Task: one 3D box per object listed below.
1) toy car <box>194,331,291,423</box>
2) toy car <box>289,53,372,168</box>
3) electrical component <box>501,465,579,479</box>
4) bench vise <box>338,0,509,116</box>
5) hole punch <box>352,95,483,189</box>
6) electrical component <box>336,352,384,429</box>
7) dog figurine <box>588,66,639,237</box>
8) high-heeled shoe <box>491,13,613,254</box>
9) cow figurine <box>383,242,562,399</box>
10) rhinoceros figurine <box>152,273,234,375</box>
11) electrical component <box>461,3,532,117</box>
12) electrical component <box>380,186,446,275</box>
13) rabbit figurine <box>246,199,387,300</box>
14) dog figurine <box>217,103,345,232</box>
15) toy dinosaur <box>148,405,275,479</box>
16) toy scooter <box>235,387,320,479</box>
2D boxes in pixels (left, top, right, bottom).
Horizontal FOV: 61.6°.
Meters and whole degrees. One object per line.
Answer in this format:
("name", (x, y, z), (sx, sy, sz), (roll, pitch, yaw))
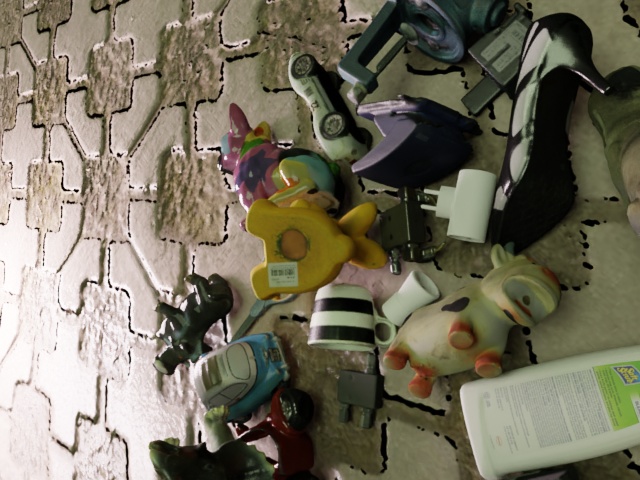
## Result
("toy car", (-0.124, 0.196, 0.767), (0.161, 0.103, 0.109), (-36, 59, 28))
("toy car", (0.011, -0.187, 0.761), (0.056, 0.073, 0.202), (-37, 61, 25))
("electrical component", (0.186, 0.257, 0.501), (0.115, 0.134, 0.058), (-28, 66, 32))
("bench vise", (0.099, -0.277, 0.673), (0.224, 0.128, 0.240), (38, 87, 18))
("hole punch", (0.110, -0.112, 0.640), (0.116, 0.142, 0.092), (3, 81, 51))
("electrical component", (0.050, 0.190, 0.689), (0.063, 0.021, 0.094), (1, 82, 38))
("dog figurine", (0.293, -0.082, 0.471), (0.121, 0.172, 0.190), (-29, 71, 17))
("high-heeled shoe", (0.218, -0.108, 0.576), (0.145, 0.086, 0.248), (-108, 30, -47))
("cow figurine", (0.167, 0.082, 0.573), (0.085, 0.127, 0.195), (43, 134, -10))
("rhinoceros figurine", (-0.207, 0.137, 0.869), (0.190, 0.073, 0.112), (-49, 67, 17))
("electrical component", (0.212, -0.204, 0.630), (0.119, 0.047, 0.075), (-39, 60, 23))
("electrical component", (0.114, -0.013, 0.671), (0.078, 0.045, 0.102), (141, 127, -58))
("rabbit figurine", (-0.001, -0.002, 0.684), (0.162, 0.173, 0.121), (-13, 89, 11))
("dog figurine", (-0.069, -0.116, 0.790), (0.191, 0.108, 0.219), (-31, 61, 30))
("toy dinosaur", (-0.145, 0.367, 0.697), (0.192, 0.131, 0.404), (49, 142, 44))
("toy scooter", (-0.063, 0.295, 0.722), (0.135, 0.075, 0.184), (-18, 68, 35))
